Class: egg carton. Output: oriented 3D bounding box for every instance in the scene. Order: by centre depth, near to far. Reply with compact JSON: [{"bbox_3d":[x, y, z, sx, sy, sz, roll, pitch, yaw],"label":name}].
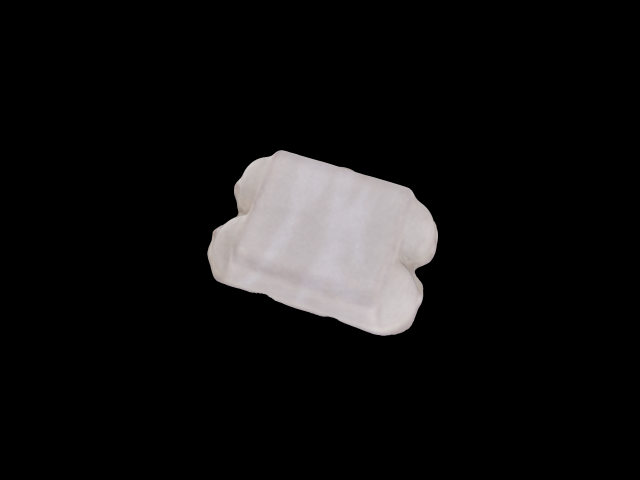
[{"bbox_3d":[0.004,0.001,0.400,0.150,0.069,0.107,17,68,7],"label":"egg carton"}]
